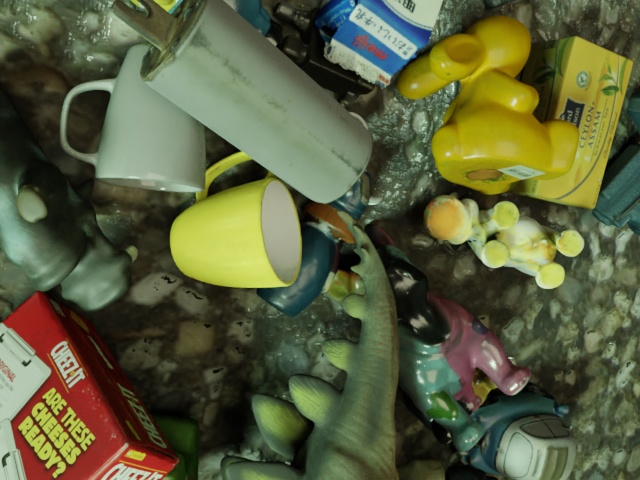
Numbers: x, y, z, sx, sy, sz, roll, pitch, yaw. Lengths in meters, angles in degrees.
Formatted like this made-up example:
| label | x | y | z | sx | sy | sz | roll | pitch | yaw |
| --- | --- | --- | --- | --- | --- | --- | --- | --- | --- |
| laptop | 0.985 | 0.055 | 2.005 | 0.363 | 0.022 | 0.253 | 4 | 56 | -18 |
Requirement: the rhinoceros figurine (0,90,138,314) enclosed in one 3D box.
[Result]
| label | x | y | z | sx | sy | sz | roll | pitch | yaw |
| --- | --- | --- | --- | --- | --- | --- | --- | --- | --- |
| rhinoceros figurine | -0.211 | -0.028 | 0.384 | 0.073 | 0.112 | 0.190 | -33 | 101 | 3 |

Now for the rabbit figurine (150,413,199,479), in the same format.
| label | x | y | z | sx | sy | sz | roll | pitch | yaw |
| --- | --- | --- | --- | --- | --- | --- | --- | --- | --- |
| rabbit figurine | -0.193 | 0.228 | 0.453 | 0.170 | 0.121 | 0.159 | 1 | 100 | -3 |

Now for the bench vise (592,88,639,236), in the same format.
| label | x | y | z | sx | sy | sz | roll | pitch | yaw |
| --- | --- | --- | --- | --- | --- | --- | --- | --- | --- |
| bench vise | 0.461 | -0.080 | 0.660 | 0.240 | 0.129 | 0.223 | 35 | 93 | -9 |

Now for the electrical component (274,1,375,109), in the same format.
| label | x | y | z | sx | sy | sz | roll | pitch | yaw |
| --- | --- | --- | --- | --- | --- | --- | --- | --- | --- |
| electrical component | 0.001 | -0.161 | 0.487 | 0.102 | 0.045 | 0.078 | 9 | 68 | -29 |

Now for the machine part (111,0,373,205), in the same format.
| label | x | y | z | sx | sy | sz | roll | pitch | yaw |
| --- | --- | --- | --- | --- | --- | --- | --- | --- | --- |
| machine part | -0.040 | -0.100 | 0.400 | 0.243 | 0.079 | 0.079 | 32 | 87 | -35 |

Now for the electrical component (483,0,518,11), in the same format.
| label | x | y | z | sx | sy | sz | roll | pitch | yaw |
| --- | --- | --- | --- | --- | --- | --- | --- | --- | --- |
| electrical component | 0.223 | -0.288 | 0.545 | 0.119 | 0.075 | 0.047 | -38 | 113 | -16 |

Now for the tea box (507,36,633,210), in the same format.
| label | x | y | z | sx | sy | sz | roll | pitch | yaw |
| --- | --- | --- | --- | --- | --- | --- | --- | --- | --- |
| tea box | 0.272 | -0.127 | 0.603 | 0.098 | 0.068 | 0.169 | 7 | 99 | -26 |

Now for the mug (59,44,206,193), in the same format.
| label | x | y | z | sx | sy | sz | roll | pitch | yaw |
| --- | --- | --- | --- | --- | --- | --- | --- | --- | --- |
| mug | -0.140 | -0.095 | 0.419 | 0.109 | 0.081 | 0.107 | 7 | 86 | -19 |

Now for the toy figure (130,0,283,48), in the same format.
| label | x | y | z | sx | sy | sz | roll | pitch | yaw |
| --- | --- | --- | --- | --- | --- | --- | --- | --- | --- |
| toy figure | -0.106 | -0.202 | 0.406 | 0.180 | 0.082 | 0.089 | 30 | 91 | -25 |

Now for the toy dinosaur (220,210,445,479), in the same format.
| label | x | y | z | sx | sy | sz | roll | pitch | yaw |
| --- | --- | --- | --- | --- | --- | --- | --- | --- | --- |
| toy dinosaur | 0.014 | 0.218 | 0.442 | 0.199 | 0.105 | 0.471 | 17 | 84 | -7 |

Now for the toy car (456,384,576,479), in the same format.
| label | x | y | z | sx | sy | sz | roll | pitch | yaw |
| --- | --- | --- | --- | --- | --- | --- | --- | --- | --- |
| toy car | 0.252 | 0.242 | 0.652 | 0.161 | 0.103 | 0.109 | 10 | 96 | -28 |

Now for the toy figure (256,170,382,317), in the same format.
| label | x | y | z | sx | sy | sz | roll | pitch | yaw |
| --- | --- | --- | --- | --- | --- | --- | --- | --- | --- |
| toy figure | -0.002 | -0.002 | 0.509 | 0.064 | 0.058 | 0.154 | 38 | 81 | -28 |

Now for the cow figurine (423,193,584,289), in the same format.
| label | x | y | z | sx | sy | sz | roll | pitch | yaw |
| --- | --- | --- | --- | --- | --- | --- | --- | --- | --- |
| cow figurine | 0.184 | -0.010 | 0.583 | 0.167 | 0.098 | 0.068 | 21 | 97 | -8 |

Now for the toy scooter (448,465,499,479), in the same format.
| label | x | y | z | sx | sy | sz | roll | pitch | yaw |
| --- | --- | --- | --- | --- | --- | --- | --- | --- | --- |
| toy scooter | 0.165 | 0.326 | 0.593 | 0.183 | 0.075 | 0.135 | 53 | 39 | -59 |

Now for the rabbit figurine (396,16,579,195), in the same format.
| label | x | y | z | sx | sy | sz | roll | pitch | yaw |
| --- | --- | --- | --- | --- | --- | --- | --- | --- | --- |
| rabbit figurine | 0.161 | -0.145 | 0.540 | 0.162 | 0.122 | 0.173 | 13 | 81 | -17 |

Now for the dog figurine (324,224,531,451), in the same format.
| label | x | y | z | sx | sy | sz | roll | pitch | yaw |
| --- | --- | --- | --- | --- | --- | --- | --- | --- | --- |
| dog figurine | 0.095 | 0.092 | 0.554 | 0.108 | 0.191 | 0.219 | -40 | 80 | -9 |
